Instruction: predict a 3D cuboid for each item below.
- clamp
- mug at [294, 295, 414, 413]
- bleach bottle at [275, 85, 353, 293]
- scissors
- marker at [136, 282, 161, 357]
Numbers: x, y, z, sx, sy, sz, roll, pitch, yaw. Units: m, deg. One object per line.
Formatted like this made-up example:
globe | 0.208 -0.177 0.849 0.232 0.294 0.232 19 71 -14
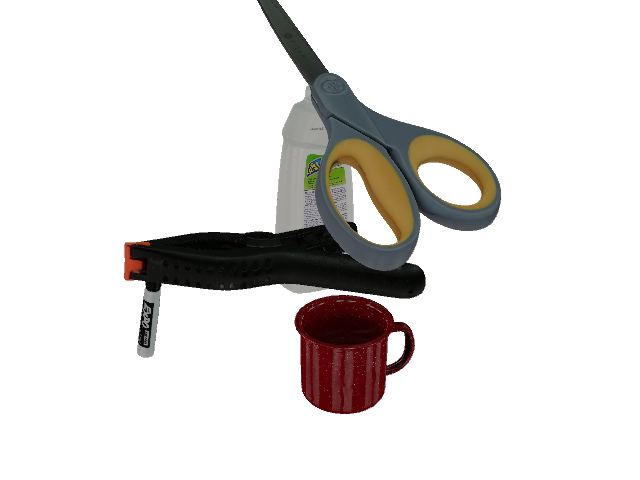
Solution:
clamp | -0.036 0.016 0.785 0.209 0.036 0.165 -2 13 -23
mug | 0.034 0.108 1.016 0.117 0.081 0.093 -9 29 -16
bleach bottle | -0.001 -0.066 1.252 0.102 0.251 0.068 -13 29 -33
scissors | 0.026 -0.067 0.528 0.096 0.202 0.016 -2 -40 -13
marker | -0.182 0.075 1.140 0.020 0.121 0.020 8 36 -6
